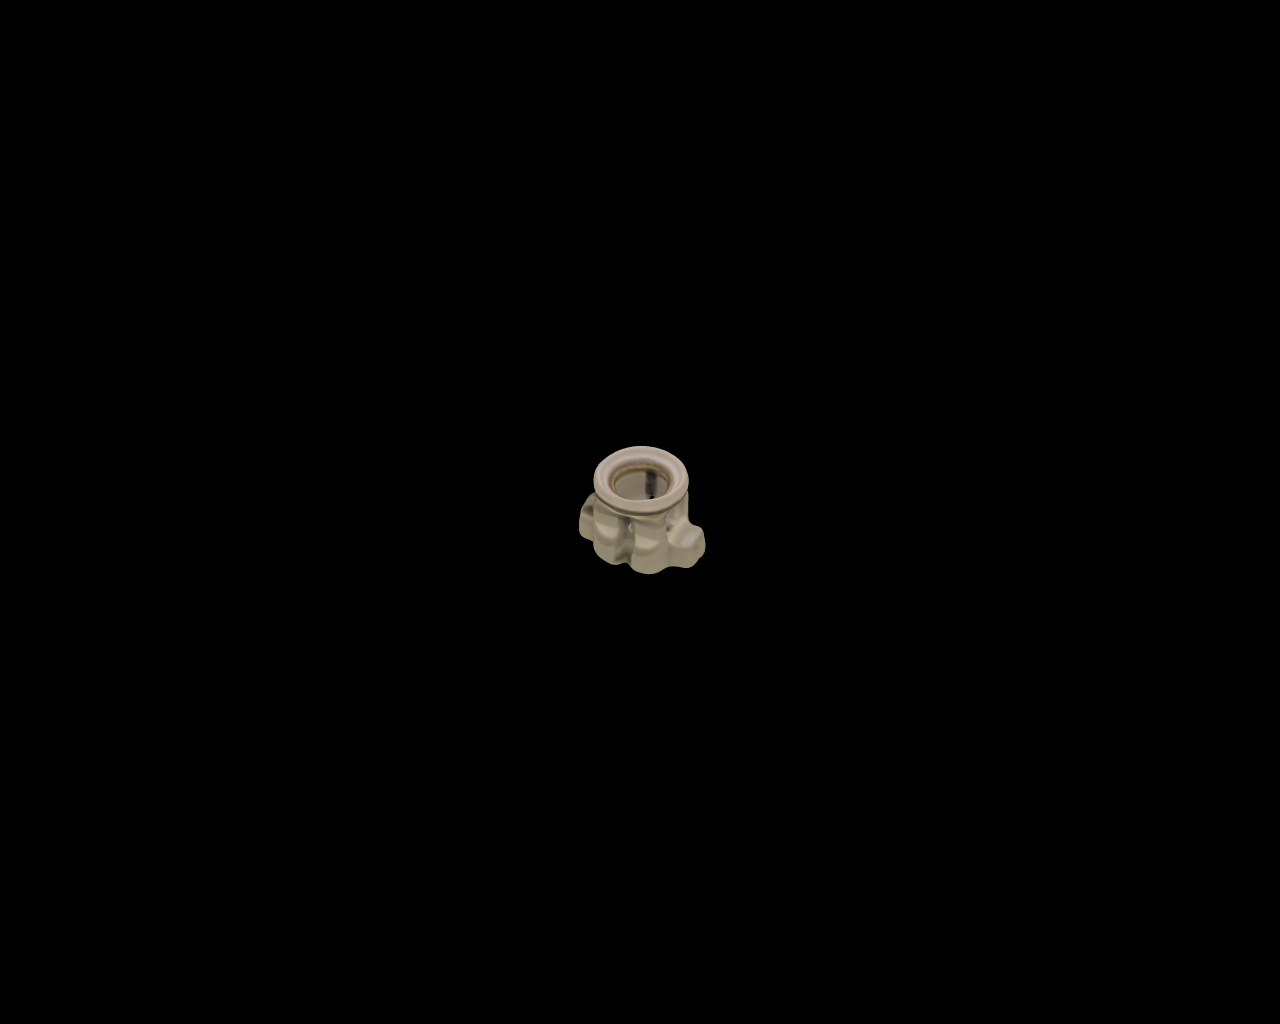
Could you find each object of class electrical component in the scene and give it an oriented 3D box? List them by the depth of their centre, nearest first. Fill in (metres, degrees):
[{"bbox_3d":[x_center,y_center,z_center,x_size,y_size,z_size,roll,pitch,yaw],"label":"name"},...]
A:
[{"bbox_3d":[0.001,-0.003,0.650,0.078,0.056,0.058,18,44,19],"label":"electrical component"}]
